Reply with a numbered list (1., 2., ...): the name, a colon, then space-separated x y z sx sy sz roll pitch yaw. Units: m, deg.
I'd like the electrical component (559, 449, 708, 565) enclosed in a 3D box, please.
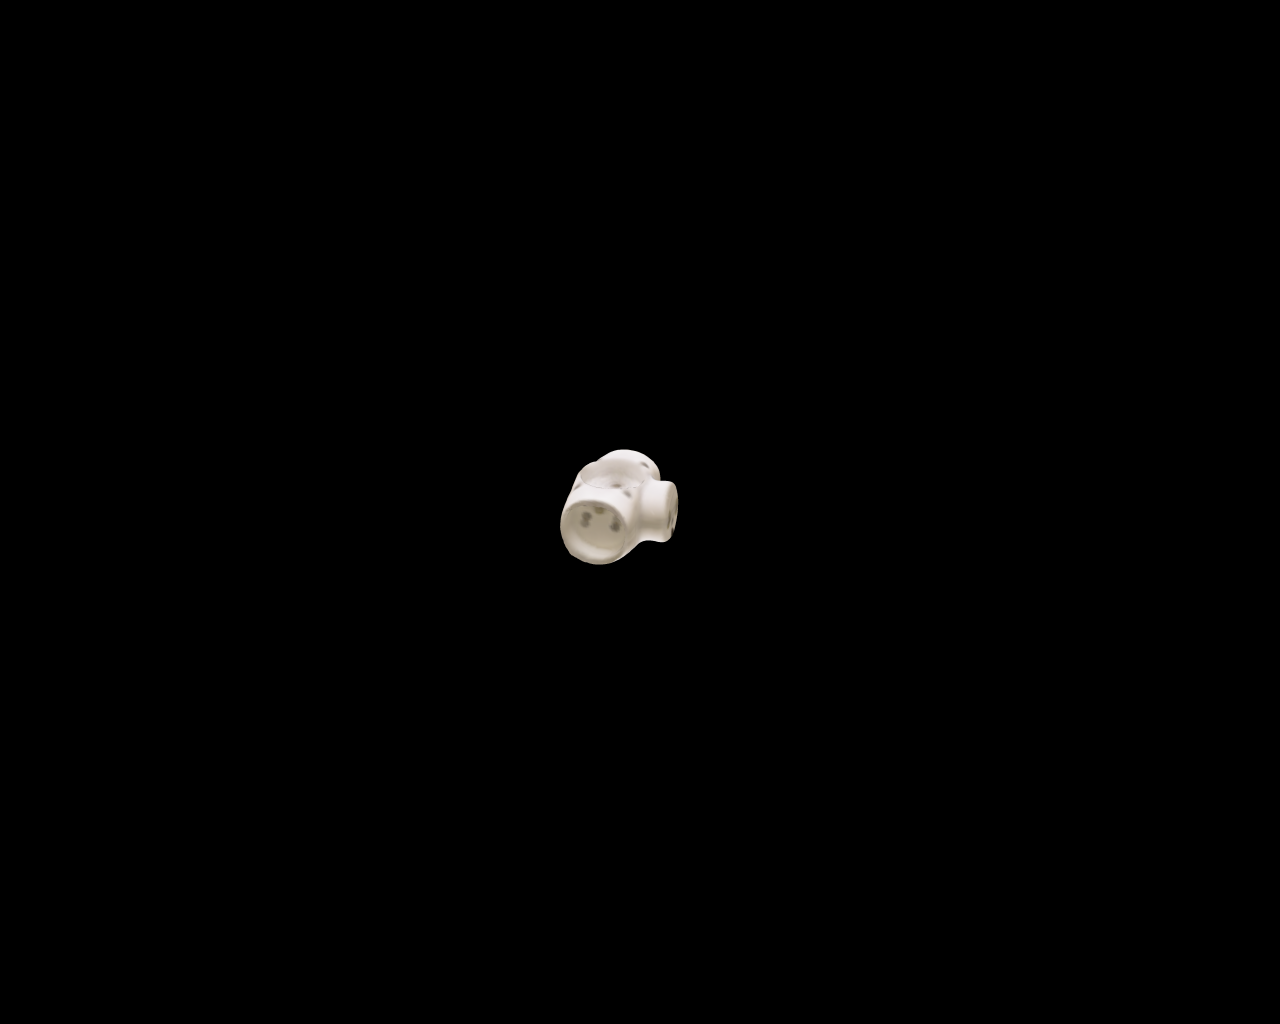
1. electrical component: 0.001 -0.003 0.650 0.079 0.044 0.077 7 27 14
